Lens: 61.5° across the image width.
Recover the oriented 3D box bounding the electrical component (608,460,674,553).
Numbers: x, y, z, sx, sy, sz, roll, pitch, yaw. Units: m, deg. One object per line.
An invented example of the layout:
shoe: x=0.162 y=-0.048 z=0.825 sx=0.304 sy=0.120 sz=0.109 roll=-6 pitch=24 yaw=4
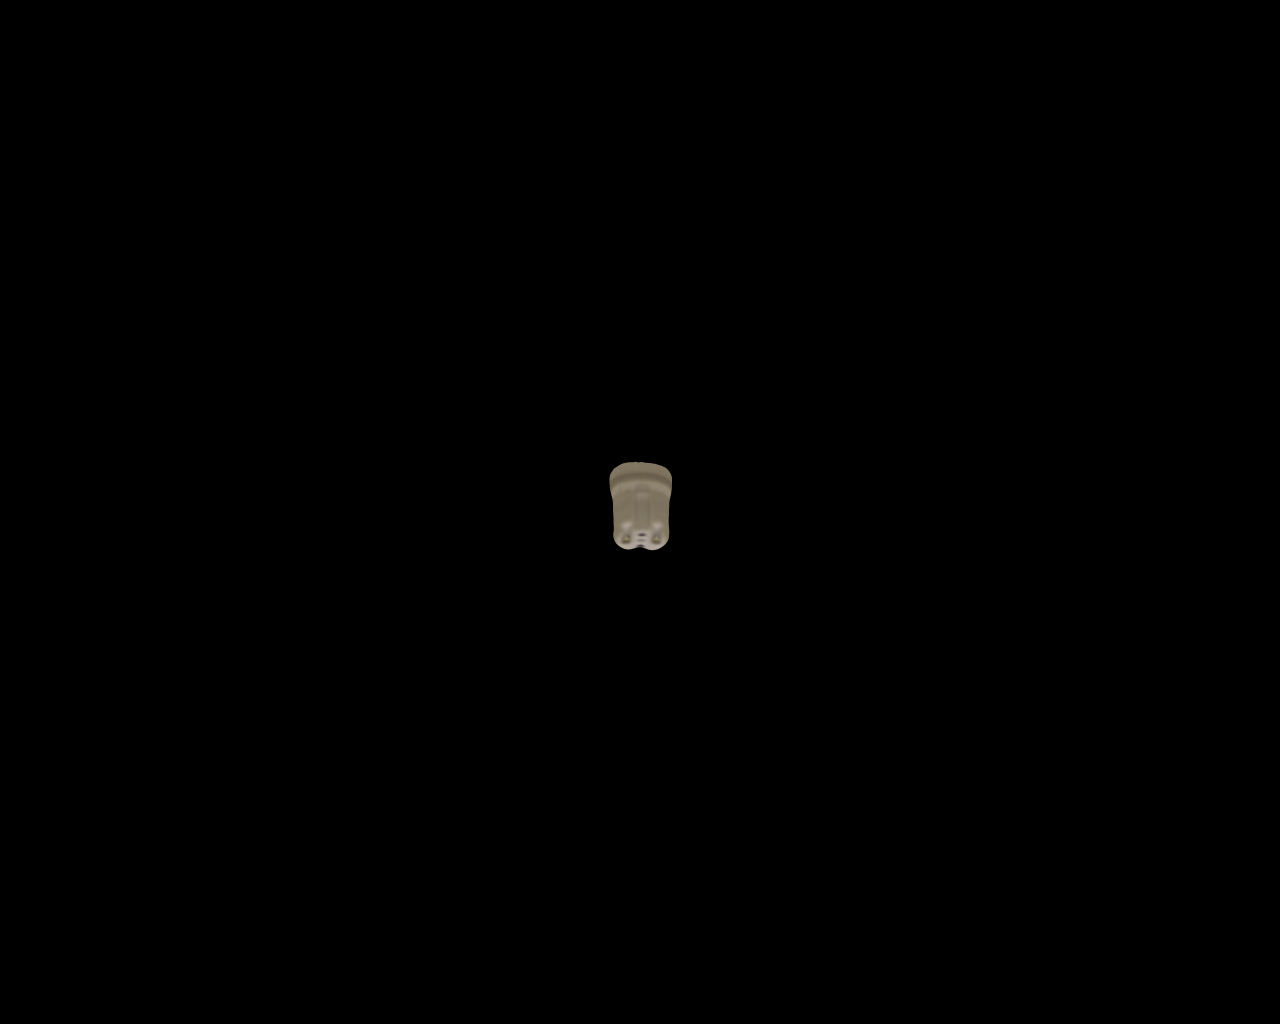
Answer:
electrical component: x=0.001 y=-0.003 z=0.650 sx=0.040 sy=0.046 sz=0.040 roll=0 pitch=-23 yaw=0
